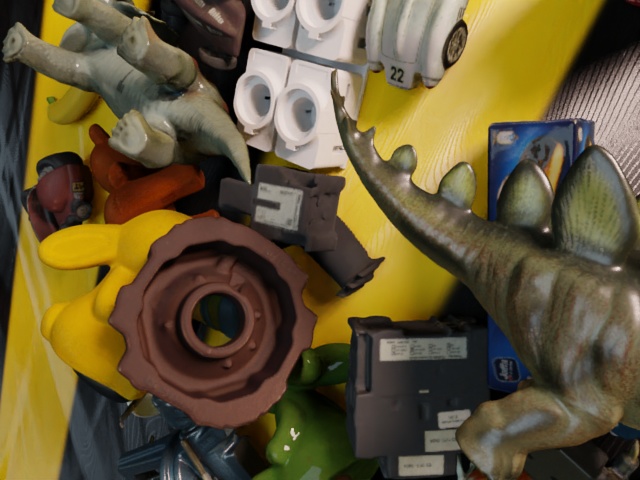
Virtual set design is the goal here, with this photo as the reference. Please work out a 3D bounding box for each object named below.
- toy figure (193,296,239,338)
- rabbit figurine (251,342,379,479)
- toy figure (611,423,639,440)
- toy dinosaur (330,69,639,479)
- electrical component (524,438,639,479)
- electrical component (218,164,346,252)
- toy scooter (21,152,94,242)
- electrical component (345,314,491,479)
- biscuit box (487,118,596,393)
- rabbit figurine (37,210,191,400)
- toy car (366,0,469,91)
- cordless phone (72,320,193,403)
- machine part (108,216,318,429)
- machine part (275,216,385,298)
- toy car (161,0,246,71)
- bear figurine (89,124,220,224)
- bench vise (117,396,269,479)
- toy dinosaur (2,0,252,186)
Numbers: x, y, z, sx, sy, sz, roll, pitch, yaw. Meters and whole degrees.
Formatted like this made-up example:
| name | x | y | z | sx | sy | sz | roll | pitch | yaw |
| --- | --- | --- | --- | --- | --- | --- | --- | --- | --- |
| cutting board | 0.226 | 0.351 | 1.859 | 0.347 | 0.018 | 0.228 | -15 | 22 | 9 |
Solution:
| name | x | y | z | sx | sy | sz | roll | pitch | yaw |
| --- | --- | --- | --- | --- | --- | --- | --- | --- | --- |
| toy figure | -0.114 | 0.061 | 0.603 | 0.180 | 0.089 | 0.082 | 22 | 106 | 35 |
| rabbit figurine | -0.024 | 0.172 | 0.543 | 0.170 | 0.121 | 0.159 | 48 | 121 | 38 |
| toy figure | 0.237 | 0.069 | 0.353 | 0.058 | 0.064 | 0.154 | 13 | 115 | -2 |
| toy dinosaur | 0.170 | 0.055 | 0.306 | 0.472 | 0.105 | 0.198 | 31 | 111 | 19 |
| electrical component | 0.193 | 0.161 | 0.417 | 0.102 | 0.045 | 0.078 | 39 | 148 | 29 |
| electrical component | -0.039 | -0.033 | 0.511 | 0.119 | 0.047 | 0.074 | 10 | 97 | 36 |
| toy scooter | -0.388 | -0.040 | 0.806 | 0.184 | 0.075 | 0.135 | -29 | 80 | 41 |
| electrical component | 0.079 | 0.131 | 0.451 | 0.115 | 0.058 | 0.134 | 1 | 95 | -3 |
| biscuit box | 0.162 | 0.014 | 0.399 | 0.063 | 0.059 | 0.202 | 4 | 102 | 37 |
| rabbit figurine | -0.186 | 0.042 | 0.534 | 0.162 | 0.122 | 0.173 | 32 | 95 | 5 |
| toy car | 0.089 | -0.218 | 0.413 | 0.074 | 0.056 | 0.201 | 28 | 114 | 31 |
| cordless phone | -0.267 | 0.113 | 0.702 | 0.184 | 0.146 | 0.088 | 12 | 148 | 47 |
| machine part | -0.092 | 0.070 | 0.474 | 0.056 | 0.179 | 0.179 | -23 | 84 | 65 |
| machine part | -0.001 | -0.002 | 0.538 | 0.139 | 0.039 | 0.084 | 43 | 113 | 26 |
| toy car | -0.124 | -0.246 | 0.541 | 0.202 | 0.053 | 0.089 | 57 | 138 | 38 |
| bear figurine | -0.206 | -0.070 | 0.651 | 0.196 | 0.132 | 0.120 | -118 | 11 | -47 |
| bench vise | -0.169 | 0.253 | 0.640 | 0.241 | 0.129 | 0.223 | -29 | 112 | 29 |
| toy dinosaur | -0.166 | -0.152 | 0.548 | 0.405 | 0.192 | 0.131 | 45 | 107 | 20 |
